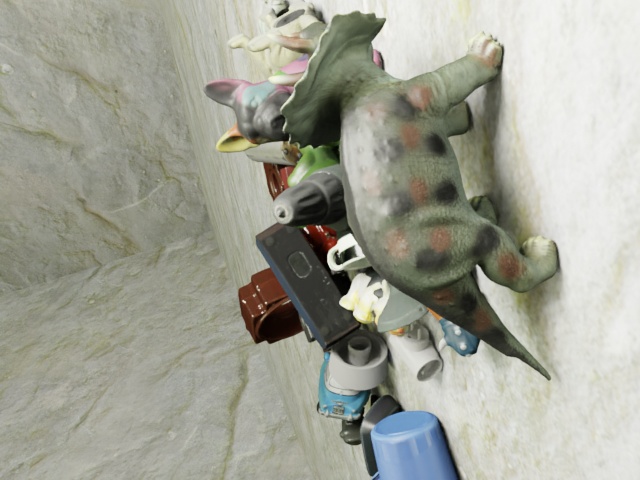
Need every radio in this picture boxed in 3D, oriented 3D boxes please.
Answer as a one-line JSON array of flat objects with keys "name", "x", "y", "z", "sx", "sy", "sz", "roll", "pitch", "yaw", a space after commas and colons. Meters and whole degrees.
[{"name": "radio", "x": -0.024, "y": 0.073, "z": 0.917, "sx": 0.229, "sy": 0.073, "sz": 0.131, "roll": 55, "pitch": 170, "yaw": 7}]

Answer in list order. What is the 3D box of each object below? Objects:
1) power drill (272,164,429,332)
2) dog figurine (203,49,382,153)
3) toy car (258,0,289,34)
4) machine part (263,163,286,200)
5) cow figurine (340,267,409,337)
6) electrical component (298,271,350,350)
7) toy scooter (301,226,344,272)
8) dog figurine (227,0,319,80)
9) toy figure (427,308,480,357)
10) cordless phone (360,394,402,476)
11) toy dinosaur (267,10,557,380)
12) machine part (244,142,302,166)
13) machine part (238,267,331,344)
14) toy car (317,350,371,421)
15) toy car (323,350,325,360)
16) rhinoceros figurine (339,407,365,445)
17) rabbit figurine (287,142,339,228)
[{"name": "power drill", "x": 0.052, "y": 0.005, "z": 0.643, "sx": 0.086, "sy": 0.232, "sz": 0.207, "roll": -35, "pitch": 93, "yaw": 35}, {"name": "dog figurine", "x": -0.037, "y": -0.179, "z": 0.672, "sx": 0.192, "sy": 0.219, "sz": 0.108, "roll": -130, "pitch": 30, "yaw": -53}, {"name": "toy car", "x": -0.068, "y": -0.317, "z": 0.924, "sx": 0.074, "sy": 0.056, "sz": 0.201, "roll": -128, "pitch": 25, "yaw": -52}, {"name": "machine part", "x": -0.077, "y": -0.121, "z": 1.186, "sx": 0.179, "sy": 0.056, "sz": 0.179, "roll": 162, "pitch": 90, "yaw": -76}, {"name": "cow figurine", "x": 0.095, "y": 0.082, "z": 0.779, "sx": 0.098, "sy": 0.068, "sz": 0.167, "roll": -63, "pitch": 17, "yaw": -3}, {"name": "electrical component", "x": 0.018, "y": 0.141, "z": 1.042, "sx": 0.058, "sy": 0.115, "sz": 0.134, "roll": 106, "pitch": 143, "yaw": -71}, {"name": "toy scooter", "x": -0.002, "y": -0.003, "z": 0.996, "sx": 0.135, "sy": 0.075, "sz": 0.184, "roll": 59, "pitch": 163, "yaw": -3}, {"name": "dog figurine", "x": -0.027, "y": -0.251, "z": 0.829, "sx": 0.173, "sy": 0.121, "sz": 0.190, "roll": 31, "pitch": 159, "yaw": 54}, {"name": "toy figure", "x": 0.145, "y": 0.052, "z": 0.601, "sx": 0.064, "sy": 0.058, "sz": 0.154, "roll": -30, "pitch": 76, "yaw": 57}, {"name": "cordless phone", "x": 0.117, "y": 0.339, "z": 1.026, "sx": 0.184, "sy": 0.089, "sz": 0.146, "roll": -96, "pitch": -5, "yaw": -65}, {"name": "toy dinosaur", "x": 0.081, "y": -0.040, "z": 0.472, "sx": 0.131, "sy": 0.192, "sz": 0.404, "roll": 143, "pitch": 109, "yaw": -76}, {"name": "machine part", "x": -0.079, "y": -0.181, "z": 1.016, "sx": 0.243, "sy": 0.079, "sz": 0.079, "roll": 15, "pitch": 123, "yaw": 57}, {"name": "machine part", "x": -0.069, "y": 0.134, "z": 1.171, "sx": 0.200, "sy": 0.201, "sz": 0.087, "roll": 95, "pitch": 150, "yaw": -55}, {"name": "toy car", "x": 0.047, "y": 0.260, "z": 1.027, "sx": 0.162, "sy": 0.109, "sz": 0.102, "roll": -64, "pitch": -21, "yaw": -59}, {"name": "toy car", "x": 0.037, "y": 0.201, "z": 1.164, "sx": 0.202, "sy": 0.053, "sz": 0.089, "roll": 115, "pitch": 139, "yaw": -62}, {"name": "rhinoceros figurine", "x": 0.058, "y": 0.328, "z": 1.123, "sx": 0.112, "sy": 0.073, "sz": 0.190, "roll": 88, "pitch": 174, "yaw": -47}, {"name": "rabbit figurine", "x": -0.002, "y": -0.122, "z": 0.818, "sx": 0.159, "sy": 0.121, "sz": 0.170, "roll": 107, "pitch": 156, "yaw": -58}]
